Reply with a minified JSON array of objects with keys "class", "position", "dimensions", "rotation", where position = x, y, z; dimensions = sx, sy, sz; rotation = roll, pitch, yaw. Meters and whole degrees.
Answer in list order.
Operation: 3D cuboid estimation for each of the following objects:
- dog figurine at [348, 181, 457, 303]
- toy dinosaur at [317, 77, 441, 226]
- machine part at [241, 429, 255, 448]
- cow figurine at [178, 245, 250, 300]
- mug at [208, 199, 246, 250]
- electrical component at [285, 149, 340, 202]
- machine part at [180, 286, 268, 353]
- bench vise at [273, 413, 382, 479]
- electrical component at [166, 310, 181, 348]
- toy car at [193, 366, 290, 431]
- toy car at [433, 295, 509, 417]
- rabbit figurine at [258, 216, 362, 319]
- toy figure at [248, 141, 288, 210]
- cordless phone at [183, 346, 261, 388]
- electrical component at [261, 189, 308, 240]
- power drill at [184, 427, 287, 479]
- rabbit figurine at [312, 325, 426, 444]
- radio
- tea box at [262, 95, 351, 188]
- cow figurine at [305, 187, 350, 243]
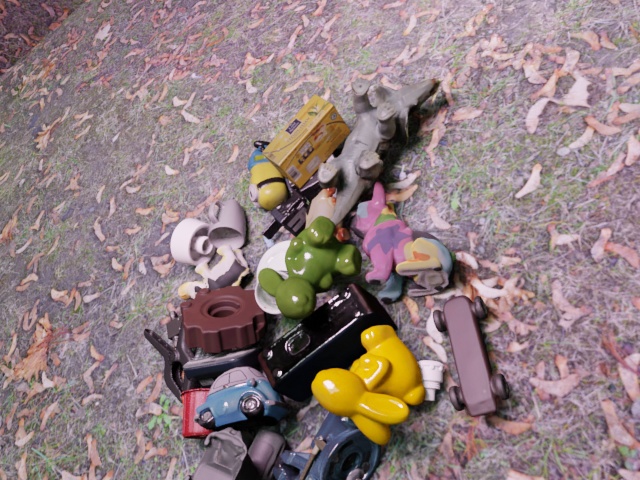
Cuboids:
[{"class":"dog figurine","position":[0.146,-0.009,0.990],"dimensions":[0.192,0.108,0.219],"rotation":[-16,54,23]},{"class":"toy dinosaur","position":[0.091,-0.171,1.074],"dimensions":[0.131,0.192,0.404],"rotation":[26,84,22]},{"class":"machine part","position":[-0.164,0.401,0.964],"dimensions":[0.039,0.084,0.139],"rotation":[-8,48,55]},{"class":"cow figurine","position":[-0.230,0.095,1.177],"dimensions":[0.167,0.068,0.098],"rotation":[-40,58,6]},{"class":"mug","position":[-0.217,-0.047,1.227],"dimensions":[0.081,0.109,0.107],"rotation":[-25,40,22]},{"class":"electrical component","position":[-0.013,-0.151,1.193],"dimensions":[0.134,0.058,0.115],"rotation":[-28,51,14]},{"class":"machine part","position":[-0.189,0.151,1.061],"dimensions":[0.179,0.056,0.179],"rotation":[-1,26,0]},{"class":"bench vise","position":[0.032,0.379,0.821],"dimensions":[0.223,0.128,0.241],"rotation":[-49,38,-14]},{"class":"electrical component","position":[-0.310,0.192,1.195],"dimensions":[0.063,0.021,0.094],"rotation":[-28,53,14]},{"class":"toy car","position":[-0.139,0.279,0.950],"dimensions":[0.162,0.109,0.103],"rotation":[-16,57,11]},{"class":"toy car","position":[0.240,0.181,0.859],"dimensions":[0.089,0.053,0.202],"rotation":[-23,50,21]},{"class":"rabbit figurine","position":[-0.034,0.061,0.916],"dimensions":[0.159,0.121,0.170],"rotation":[-16,33,39]},{"class":"toy figure","position":[-0.121,-0.152,1.242],"dimensions":[0.089,0.082,0.180],"rotation":[-19,53,23]},{"class":"cordless phone","position":[-0.182,0.206,1.085],"dimensions":[0.147,0.088,0.184],"rotation":[-15,39,23]},{"class":"electrical component","position":[-0.070,-0.043,1.153],"dimensions":[0.119,0.074,0.048],"rotation":[-46,50,-5]},{"class":"power drill","position":[-0.134,0.404,0.856],"dimensions":[0.086,0.207,0.232],"rotation":[9,57,30]},{"class":"rabbit figurine","position":[0.071,0.235,0.843],"dimensions":[0.162,0.173,0.121],"rotation":[58,136,35]},{"class":"radio","position":[0.011,0.181,0.942],"dimensions":[0.229,0.131,0.073],"rotation":[-40,54,5]},{"class":"tea box","position":[-0.027,-0.207,1.134],"dimensions":[0.169,0.098,0.068],"rotation":[-48,52,-4]},{"class":"cow figurine","position":[-0.002,-0.003,1.077],"dimensions":[0.127,0.085,0.195],"rotation":[-38,34,41]}]
